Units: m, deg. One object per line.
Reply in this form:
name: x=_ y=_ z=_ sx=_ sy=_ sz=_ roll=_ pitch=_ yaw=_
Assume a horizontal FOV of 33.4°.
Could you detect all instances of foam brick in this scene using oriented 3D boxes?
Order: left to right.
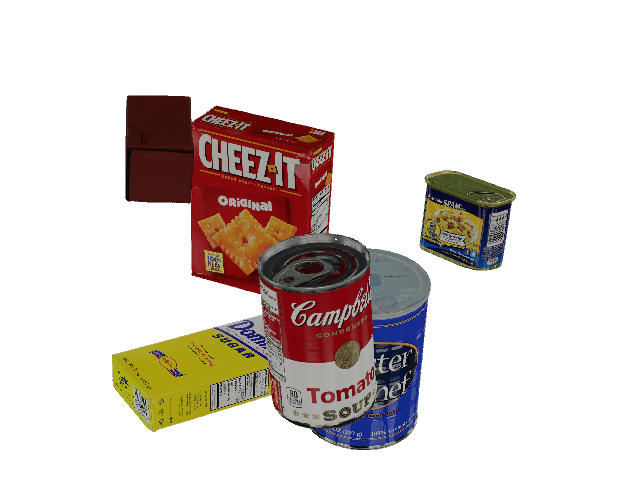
foam brick: x=-0.128 y=-0.073 z=0.844 sx=0.053 sy=0.051 sz=0.078 roll=1 pitch=39 yaw=-10

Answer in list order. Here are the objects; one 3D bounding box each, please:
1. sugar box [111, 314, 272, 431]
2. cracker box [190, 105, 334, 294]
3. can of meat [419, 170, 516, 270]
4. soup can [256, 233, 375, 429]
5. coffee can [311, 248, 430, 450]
sugar box: x=-0.109 y=0.128 z=1.067 sx=0.175 sy=0.048 sz=0.093 roll=-16 pitch=32 yaw=-29
cracker box: x=-0.075 y=-0.040 z=1.303 sx=0.164 sy=0.214 sz=0.072 roll=15 pitch=31 yaw=20
can of meat: x=0.160 y=-0.022 z=1.181 sx=0.057 sy=0.084 sz=0.102 roll=-16 pitch=30 yaw=-42
soup can: x=-0.001 y=0.056 z=0.657 sx=0.068 sy=0.102 sz=0.068 roll=-3 pitch=27 yaw=2
coffee can: x=0.037 y=0.092 z=0.912 sx=0.103 sy=0.140 sz=0.103 roll=1 pitch=30 yaw=-1
